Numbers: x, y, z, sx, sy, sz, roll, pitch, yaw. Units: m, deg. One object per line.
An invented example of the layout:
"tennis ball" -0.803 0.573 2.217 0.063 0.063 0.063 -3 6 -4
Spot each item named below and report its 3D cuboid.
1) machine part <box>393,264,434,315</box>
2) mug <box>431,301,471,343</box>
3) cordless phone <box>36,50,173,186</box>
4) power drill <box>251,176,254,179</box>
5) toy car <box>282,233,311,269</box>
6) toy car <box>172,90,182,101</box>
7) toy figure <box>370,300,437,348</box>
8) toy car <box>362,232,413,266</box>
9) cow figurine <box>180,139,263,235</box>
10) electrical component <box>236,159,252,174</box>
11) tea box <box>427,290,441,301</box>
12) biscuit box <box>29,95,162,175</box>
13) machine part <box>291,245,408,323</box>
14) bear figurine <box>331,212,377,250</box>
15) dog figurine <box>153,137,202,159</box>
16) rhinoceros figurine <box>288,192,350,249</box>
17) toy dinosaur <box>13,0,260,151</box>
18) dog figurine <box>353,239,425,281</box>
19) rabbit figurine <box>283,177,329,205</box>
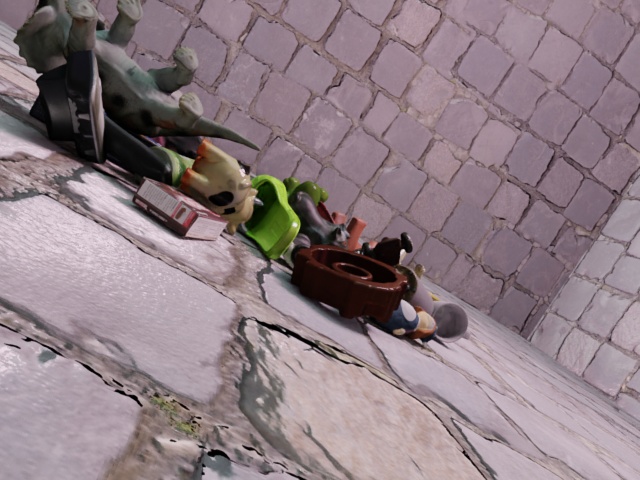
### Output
"machine part" 0.164 0.107 1.014 0.079 0.079 0.243 35 -6 29
"mug" 0.261 0.170 1.132 0.109 0.080 0.107 27 -4 -13
"cordless phone" -0.275 -0.149 0.723 0.184 0.089 0.146 34 -37 10
"power drill" -0.169 -0.100 1.240 0.232 0.086 0.207 30 12 11
"toy car" 0.011 0.051 0.936 0.201 0.056 0.073 29 12 -16
"toy car" -0.331 -0.275 1.099 0.161 0.103 0.109 31 18 -23
"toy figure" 0.149 0.137 0.905 0.154 0.064 0.058 24 -18 -33
"toy car" 0.121 0.040 1.006 0.202 0.089 0.053 79 -3 -61
"cow figurine" -0.147 -0.073 0.825 0.127 0.085 0.195 31 -14 -9
"electrical component" -0.197 -0.154 1.145 0.102 0.045 0.078 13 4 -10
"tea box" 0.178 0.115 1.217 0.169 0.068 0.098 28 6 -26
"biscuit box" -0.360 -0.178 0.878 0.202 0.062 0.059 31 5 -14
"machine part" 0.044 0.061 0.809 0.179 0.056 0.179 16 14 -4
"bear figurine" 0.111 0.019 1.426 0.195 0.132 0.120 20 0 -37
"dog figurine" -0.313 -0.190 1.012 0.192 0.108 0.219 -3 -39 44
"rhinoceros figurine" -0.002 -0.003 1.025 0.190 0.112 0.073 52 1 4
"toy dinosaur" -0.291 -0.237 0.817 0.404 0.131 0.192 47 -41 -16
"dog figurine" 0.148 0.091 1.305 0.190 0.121 0.172 -19 80 -41
"rabbit figurine" -0.054 -0.086 1.302 0.121 0.159 0.170 30 -13 -4
